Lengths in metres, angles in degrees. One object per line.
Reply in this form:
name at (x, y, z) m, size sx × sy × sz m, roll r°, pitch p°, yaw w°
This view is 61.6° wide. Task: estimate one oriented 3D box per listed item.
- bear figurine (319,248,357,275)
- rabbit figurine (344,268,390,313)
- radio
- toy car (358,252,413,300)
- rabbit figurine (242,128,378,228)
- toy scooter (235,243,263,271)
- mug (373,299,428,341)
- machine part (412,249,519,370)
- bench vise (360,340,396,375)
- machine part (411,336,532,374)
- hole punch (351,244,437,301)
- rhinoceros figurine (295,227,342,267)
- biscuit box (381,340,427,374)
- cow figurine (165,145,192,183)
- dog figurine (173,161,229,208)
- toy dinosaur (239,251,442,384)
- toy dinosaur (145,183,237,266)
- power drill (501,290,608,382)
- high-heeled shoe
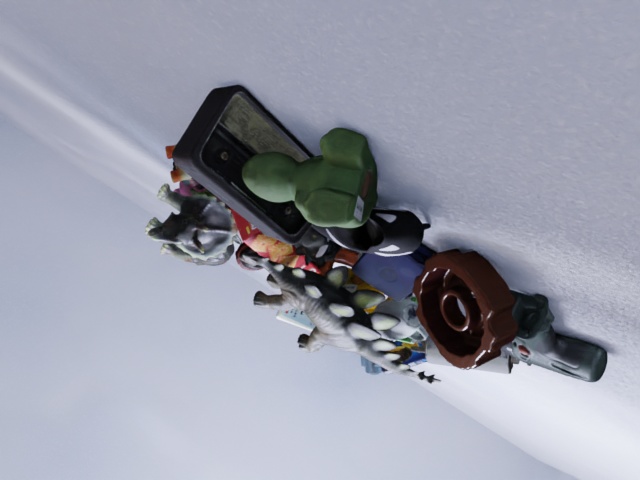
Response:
bear figurine at (0.000, 0.064, 1.245) m, size 0.132 × 0.120 × 0.196 m, roll 28°, pitch 169°, yaw -2°
rabbit figurine at (0.118, 0.154, 1.273) m, size 0.162 × 0.122 × 0.173 m, roll -5°, pitch 122°, yaw 12°
radio at (-0.091, -0.102, 0.784) m, size 0.229 × 0.131 × 0.073 m, roll 40°, pitch 167°, yaw -33°
toy car at (0.134, 0.067, 1.072) m, size 0.074 × 0.056 × 0.201 m, roll 23°, pitch 165°, yaw 35°
rabbit figurine at (-0.013, -0.084, 0.715) m, size 0.170 × 0.121 × 0.159 m, roll 12°, pitch -177°, yaw 20°
toy scooter at (-0.128, 0.014, 1.264) m, size 0.135 × 0.184 × 0.075 m, roll 11°, pitch 120°, yaw 57°
mug at (0.169, 0.163, 1.067) m, size 0.109 × 0.081 × 0.107 m, roll 44°, pitch 159°, yaw -2°
machine part at (0.213, 0.100, 0.801) m, size 0.180 × 0.056 × 0.179 m, roll 40°, pitch 138°, yaw 49°
bench vise at (0.191, 0.244, 1.434) m, size 0.241 × 0.223 × 0.128 m, roll -5°, pitch 169°, yaw 14°
machine part at (0.310, 0.227, 1.111) m, size 0.243 × 0.079 × 0.079 m, roll 1°, pitch 154°, yaw 27°
hole punch at (0.126, 0.038, 0.916) m, size 0.142 × 0.092 × 0.116 m, roll 36°, pitch 164°, yaw -1°
rhinoceros figurine at (-0.002, -0.003, 1.007) m, size 0.073 × 0.112 × 0.190 m, roll 32°, pitch 176°, yaw 11°
biscuit box at (0.235, 0.249, 1.243) m, size 0.059 × 0.203 × 0.063 m, roll 41°, pitch -150°, yaw -63°
cow figurine at (-0.207, -0.147, 0.962) m, size 0.195 × 0.127 × 0.085 m, roll -141°, pitch 38°, yaw -78°
dog figurine at (-0.236, -0.113, 1.161) m, size 0.191 × 0.108 × 0.219 m, roll 37°, pitch 164°, yaw -18°
toy dinosaur at (0.039, 0.154, 1.017) m, size 0.471 × 0.105 × 0.199 m, roll 40°, pitch 144°, yaw -26°
toy dinosaur at (-0.250, 0.000, 1.155) m, size 0.192 × 0.131 × 0.404 m, roll 24°, pitch 167°, yaw 14°
power drill at (0.331, 0.152, 0.878) m, size 0.232 × 0.086 × 0.207 m, roll 17°, pitch 157°, yaw 47°
high-heeled shoe at (0.047, -0.015, 0.789) m, size 0.249 × 0.086 × 0.145 m, roll 1°, pitch -172°, yaw 39°
